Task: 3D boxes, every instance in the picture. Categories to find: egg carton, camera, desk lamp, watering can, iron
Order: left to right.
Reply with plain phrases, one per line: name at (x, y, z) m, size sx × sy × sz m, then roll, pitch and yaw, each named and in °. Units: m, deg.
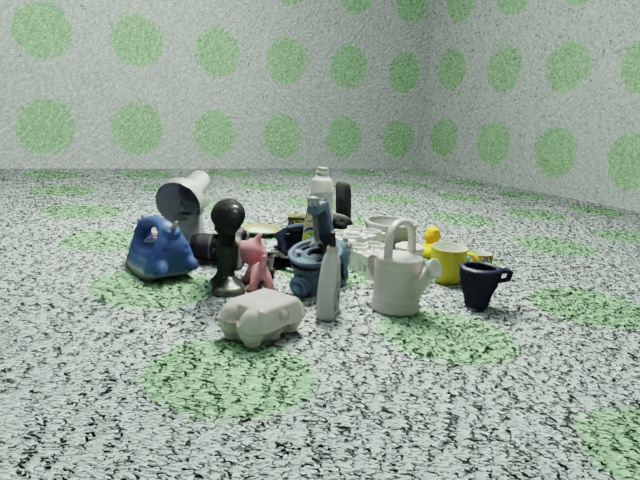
iron at (-0.389, 0.003, 1.341) m, size 0.119 × 0.141 × 0.257 m, roll -9°, pitch 18°, yaw -42°
desk lamp at (-0.342, -0.072, 1.513) m, size 0.117 × 0.213 × 0.203 m, roll 6°, pitch 14°, yaw 8°
camera at (-0.254, 0.006, 1.455) m, size 0.137 × 0.101 × 0.143 m, roll 4°, pitch 13°, yaw 0°
egg carton at (-0.102, 0.137, 1.018) m, size 0.107 × 0.069 × 0.151 m, roll 13°, pitch 16°, yaw 34°
watering can at (0.170, 0.053, 1.178) m, size 0.172 × 0.194 × 0.101 m, roll 10°, pitch 15°, yaw 23°

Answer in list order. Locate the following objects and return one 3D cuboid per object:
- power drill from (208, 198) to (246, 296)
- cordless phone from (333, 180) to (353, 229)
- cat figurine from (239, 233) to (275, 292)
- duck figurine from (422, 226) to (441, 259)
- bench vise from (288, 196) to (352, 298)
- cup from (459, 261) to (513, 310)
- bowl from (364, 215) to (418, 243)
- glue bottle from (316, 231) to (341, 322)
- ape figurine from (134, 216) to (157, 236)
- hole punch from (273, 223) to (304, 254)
power drill at (-0.197, 0.009, 1.228) m, size 0.076 × 0.208 × 0.229 m, roll -1°, pitch 14°, yaw -17°
cordless phone at (0.038, -0.100, 1.799) m, size 0.147 × 0.185 × 0.094 m, roll 10°, pitch 15°, yaw 25°
cat figurine at (-0.143, 0.044, 1.290) m, size 0.067 × 0.118 × 0.127 m, roll -2°, pitch 15°, yaw -22°
duck figurine at (0.326, 0.005, 1.656) m, size 0.077 × 0.086 × 0.104 m, roll 2°, pitch 14°, yaw -8°
bench vise at (0.000, 0.003, 1.282) m, size 0.121 × 0.220 × 0.208 m, roll 7°, pitch 14°, yaw 14°
cup at (0.356, 0.101, 1.241) m, size 0.118 × 0.095 × 0.091 m, roll 2°, pitch 14°, yaw -6°
bowl at (0.219, -0.026, 1.778) m, size 0.167 × 0.075 × 0.167 m, roll 4°, pitch 13°, yaw -1°
glue bottle at (0.021, 0.067, 1.120) m, size 0.037 × 0.173 × 0.078 m, roll 7°, pitch 14°, yaw 13°
ape figurine at (-0.465, -0.021, 1.528) m, size 0.077 × 0.092 × 0.076 m, roll 14°, pitch 17°, yaw 37°
hole punch at (-0.068, -0.012, 1.603) m, size 0.109 × 0.091 × 0.100 m, roll -4°, pitch 15°, yaw -29°
